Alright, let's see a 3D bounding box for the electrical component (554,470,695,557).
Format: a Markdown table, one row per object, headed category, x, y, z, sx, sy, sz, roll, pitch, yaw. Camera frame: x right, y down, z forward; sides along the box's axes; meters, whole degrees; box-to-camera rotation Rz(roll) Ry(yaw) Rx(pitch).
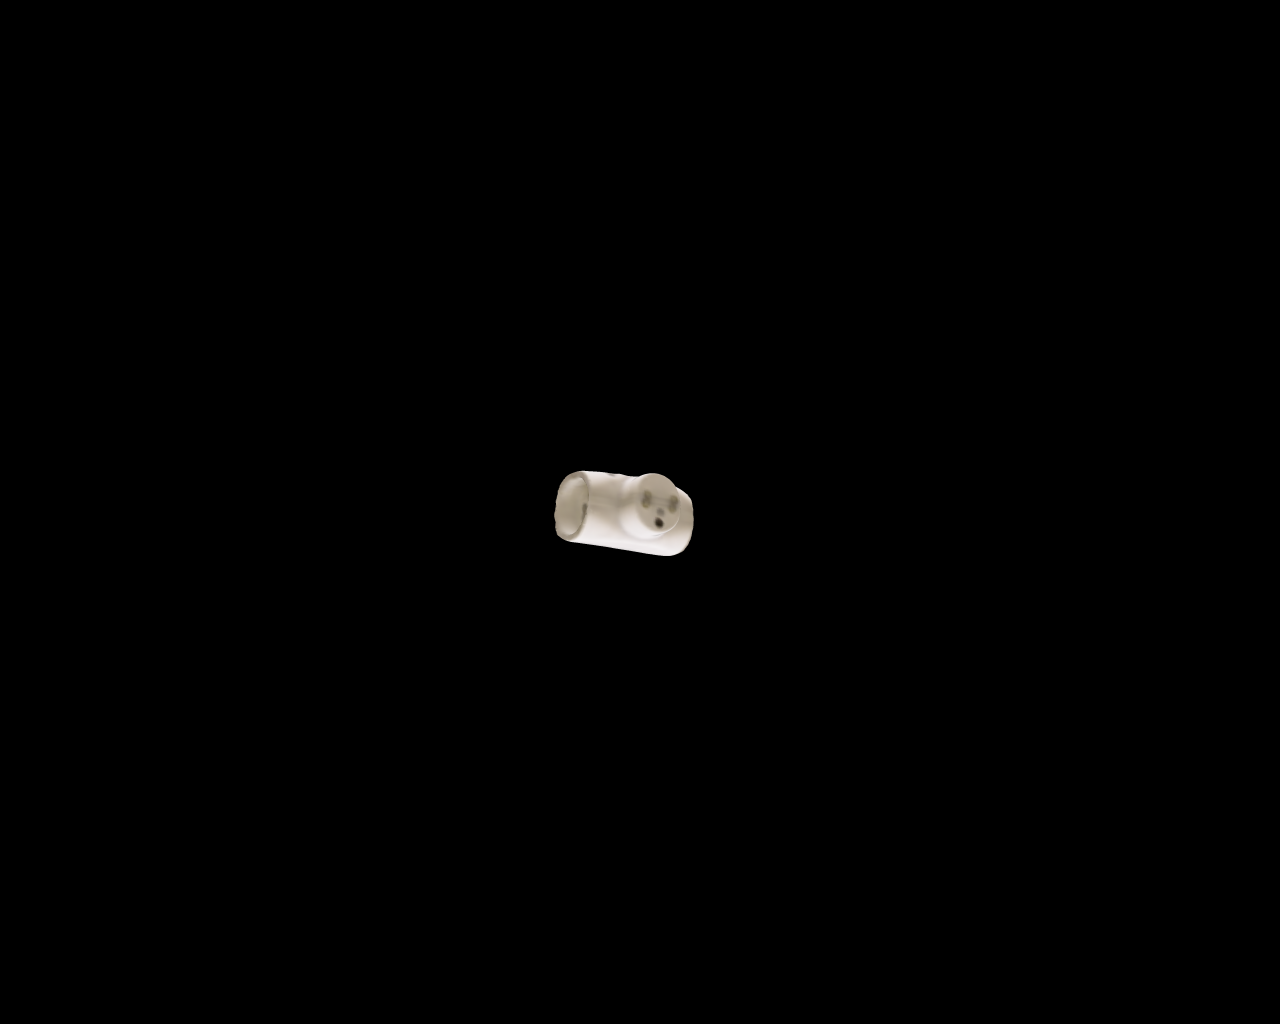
| category | x | y | z | sx | sy | sz | roll | pitch | yaw |
| --- | --- | --- | --- | --- | --- | --- | --- | --- | --- |
| electrical component | 0.001 | -0.003 | 0.650 | 0.077 | 0.044 | 0.079 | 10 | -18 | -33 |
